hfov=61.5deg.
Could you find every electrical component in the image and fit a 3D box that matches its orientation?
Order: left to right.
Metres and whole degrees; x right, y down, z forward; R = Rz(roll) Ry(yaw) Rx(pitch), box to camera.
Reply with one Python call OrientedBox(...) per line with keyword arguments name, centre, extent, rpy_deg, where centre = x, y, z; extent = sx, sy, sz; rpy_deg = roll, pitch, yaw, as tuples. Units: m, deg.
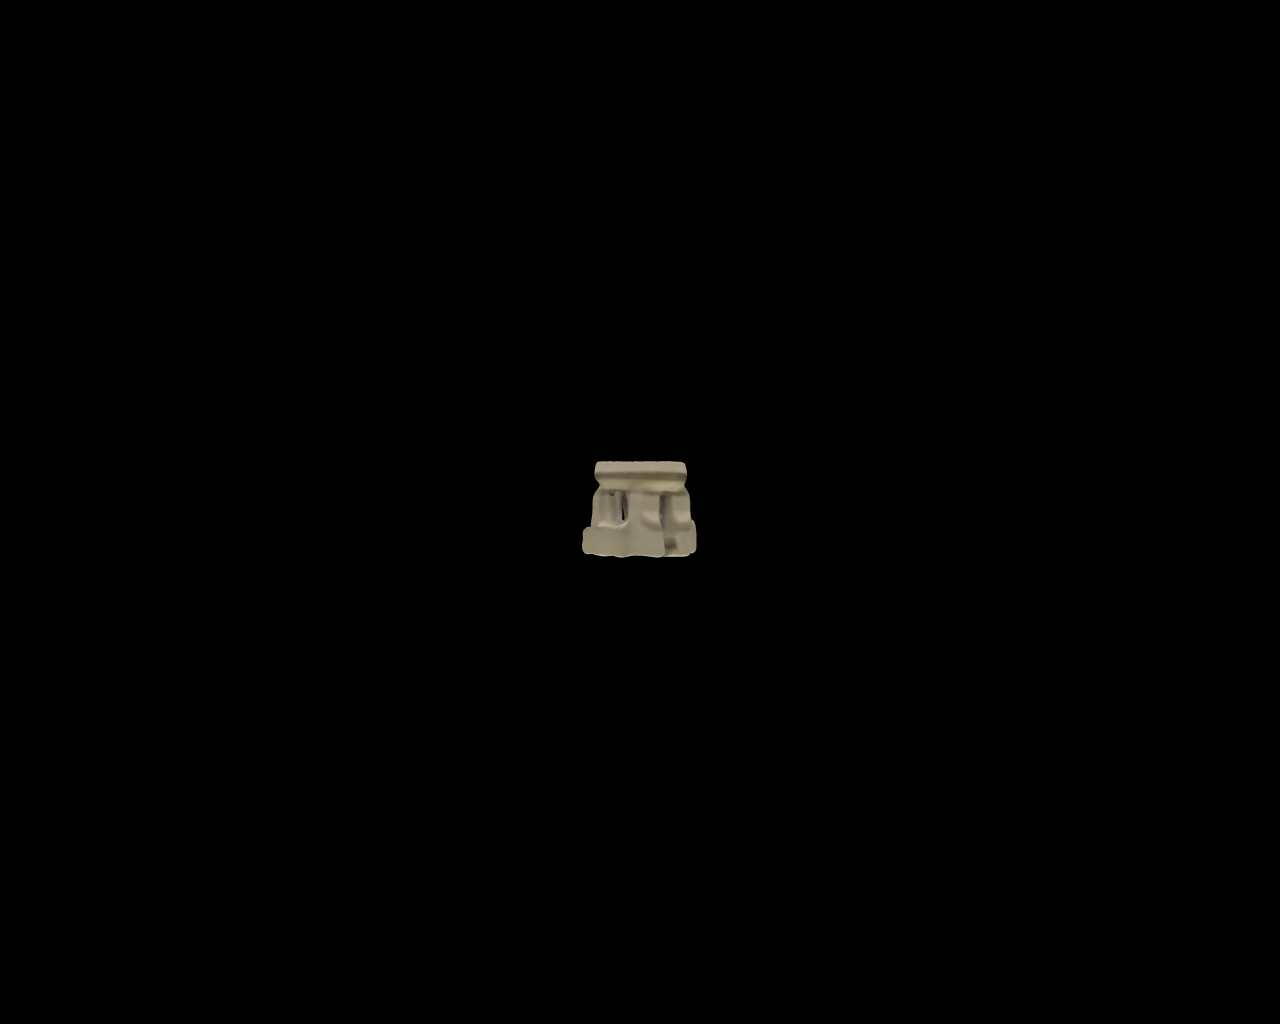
OrientedBox(name="electrical component", centre=(0.001, -0.003, 0.650), extent=(0.078, 0.057, 0.058), rpy_deg=(0, 0, -44))
